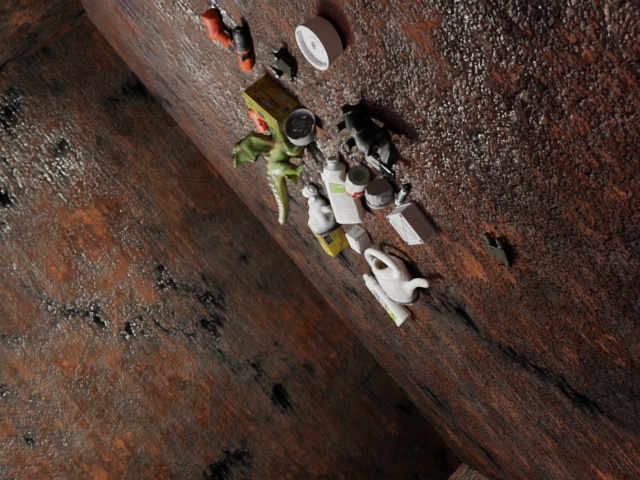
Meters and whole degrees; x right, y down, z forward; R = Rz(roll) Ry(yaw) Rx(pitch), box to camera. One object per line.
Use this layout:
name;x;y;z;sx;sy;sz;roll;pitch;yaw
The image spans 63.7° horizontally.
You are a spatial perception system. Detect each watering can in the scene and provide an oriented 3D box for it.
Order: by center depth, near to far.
watering can;0.277;0.141;1.757;0.352;0.105;0.220;33;160;52

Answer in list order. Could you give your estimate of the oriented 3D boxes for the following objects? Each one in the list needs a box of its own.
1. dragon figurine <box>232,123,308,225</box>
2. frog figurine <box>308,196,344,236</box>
dragon figurine;-0.173;-0.263;1.716;0.242;0.407;0.123;14;-170;-13
frog figurine;0.006;-0.100;1.980;0.135;0.124;0.159;-30;91;43
